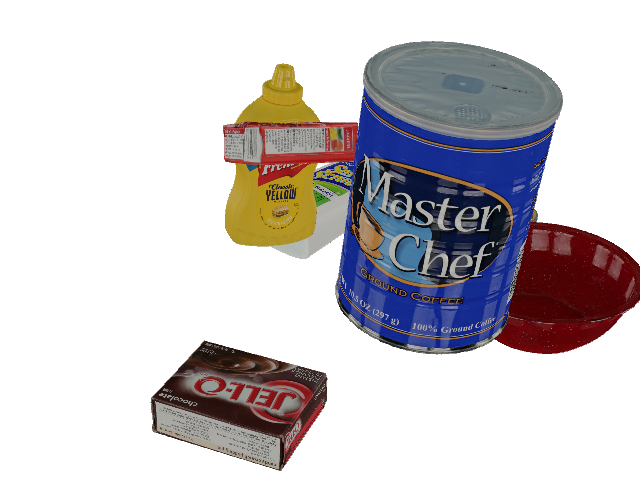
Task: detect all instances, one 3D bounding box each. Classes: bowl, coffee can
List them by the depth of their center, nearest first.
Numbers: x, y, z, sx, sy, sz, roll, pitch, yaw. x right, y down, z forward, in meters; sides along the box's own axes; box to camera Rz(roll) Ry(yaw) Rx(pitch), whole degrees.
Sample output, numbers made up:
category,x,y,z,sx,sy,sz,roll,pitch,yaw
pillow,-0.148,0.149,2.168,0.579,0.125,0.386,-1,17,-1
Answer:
category,x,y,z,sx,sy,sz,roll,pitch,yaw
coffee can,0.066,-0.024,0.584,0.102,0.140,0.103,5,33,-3
bowl,0.179,0.045,0.875,0.162,0.055,0.162,1,29,-1

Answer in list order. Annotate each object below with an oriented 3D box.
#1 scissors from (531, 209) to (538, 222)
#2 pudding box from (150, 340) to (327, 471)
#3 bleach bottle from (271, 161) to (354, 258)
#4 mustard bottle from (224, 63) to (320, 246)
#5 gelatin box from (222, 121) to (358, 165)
category,x,y,z,sx,sy,sz,roll,pitch,yaw
scissors,0.167,-0.023,1.179,0.096,0.016,0.201,35,32,33
pudding box,-0.062,0.127,0.832,0.114,0.039,0.090,11,27,19
bleach bottle,0.031,-0.067,1.355,0.103,0.068,0.250,26,43,34
mustard bottle,-0.045,-0.089,1.100,0.096,0.192,0.058,-5,31,-20
gelatin box,-0.023,-0.071,0.764,0.073,0.030,0.089,-3,7,-21
